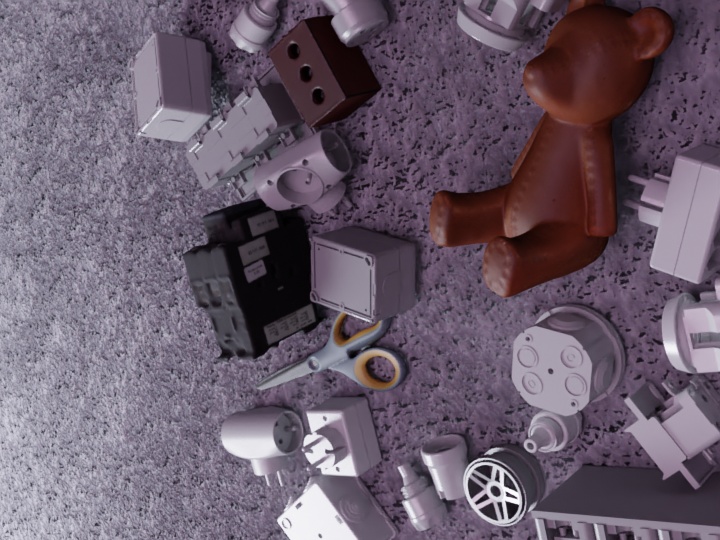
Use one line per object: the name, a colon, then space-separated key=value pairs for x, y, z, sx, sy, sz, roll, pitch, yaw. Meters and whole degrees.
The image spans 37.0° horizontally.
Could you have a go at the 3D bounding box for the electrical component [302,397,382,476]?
electrical component: x=-0.026 y=0.162 z=1.006 sx=0.047 sy=0.077 sz=0.065 roll=-7 pitch=101 yaw=41

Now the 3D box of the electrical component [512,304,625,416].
electrical component: x=0.161 y=0.071 z=0.838 sx=0.080 sy=0.051 sz=0.080 roll=14 pitch=114 yaw=35

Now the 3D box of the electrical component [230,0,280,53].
electrical component: x=-0.088 y=-0.223 z=0.951 sx=0.035 sy=0.035 sz=0.061 roll=52 pitch=128 yaw=13

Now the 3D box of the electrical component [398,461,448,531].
electrical component: x=0.053 y=0.205 z=0.984 sx=0.035 sy=0.035 sz=0.061 roll=-34 pitch=80 yaw=41

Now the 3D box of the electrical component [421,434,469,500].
electrical component: x=0.079 y=0.174 z=0.949 sx=0.040 sy=0.040 sz=0.046 roll=-7 pitch=106 yaw=41

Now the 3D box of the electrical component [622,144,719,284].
electrical component: x=0.220 y=-0.045 z=0.751 sx=0.076 sy=0.047 sz=0.083 roll=23 pitch=119 yaw=32

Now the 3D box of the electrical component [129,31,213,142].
electrical component: x=-0.176 y=-0.177 z=1.012 sx=0.062 sy=0.061 sz=0.096 roll=-32 pitch=60 yaw=49

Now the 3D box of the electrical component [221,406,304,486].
electrical component: x=-0.094 y=0.182 z=1.090 sx=0.077 sy=0.044 sz=0.079 roll=-8 pitch=100 yaw=41

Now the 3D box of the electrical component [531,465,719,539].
electrical component: x=0.220 y=0.196 z=0.807 sx=0.150 sy=0.089 sz=0.061 roll=-5 pitch=102 yaw=40

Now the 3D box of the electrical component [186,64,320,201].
electrical component: x=-0.099 y=-0.122 z=0.976 sx=0.121 sy=0.063 sz=0.078 roll=-34 pitch=83 yaw=41

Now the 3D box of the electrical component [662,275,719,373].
electrical component: x=0.249 y=0.043 z=0.752 sx=0.057 sy=0.058 sz=0.078 roll=-9 pitch=99 yaw=38

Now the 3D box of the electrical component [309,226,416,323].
electrical component: x=0.000 y=0.000 z=0.943 sx=0.096 sy=0.061 sz=0.061 roll=18 pitch=116 yaw=43

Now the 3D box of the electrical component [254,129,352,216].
electrical component: x=-0.039 y=-0.076 z=0.948 sx=0.077 sy=0.044 sz=0.079 roll=-26 pitch=127 yaw=29

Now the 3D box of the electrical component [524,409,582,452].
electrical component: x=0.151 y=0.129 z=0.858 sx=0.035 sy=0.061 sz=0.035 roll=14 pitch=114 yaw=35

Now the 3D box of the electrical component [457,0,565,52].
electrical component: x=0.106 y=-0.197 z=0.786 sx=0.078 sy=0.058 sz=0.057 roll=39 pitch=123 yaw=22

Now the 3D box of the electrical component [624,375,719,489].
electrical component: x=0.240 y=0.114 z=0.794 sx=0.081 sy=0.042 sz=0.064 roll=53 pitch=129 yaw=12

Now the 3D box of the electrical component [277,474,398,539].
electrical component: x=-0.024 y=0.250 z=1.054 sx=0.099 sy=0.048 sz=0.099 roll=52 pitch=130 yaw=13

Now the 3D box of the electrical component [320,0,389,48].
electrical component: x=-0.007 y=-0.217 z=0.879 sx=0.045 sy=0.045 sz=0.055 roll=-33 pitch=84 yaw=41
